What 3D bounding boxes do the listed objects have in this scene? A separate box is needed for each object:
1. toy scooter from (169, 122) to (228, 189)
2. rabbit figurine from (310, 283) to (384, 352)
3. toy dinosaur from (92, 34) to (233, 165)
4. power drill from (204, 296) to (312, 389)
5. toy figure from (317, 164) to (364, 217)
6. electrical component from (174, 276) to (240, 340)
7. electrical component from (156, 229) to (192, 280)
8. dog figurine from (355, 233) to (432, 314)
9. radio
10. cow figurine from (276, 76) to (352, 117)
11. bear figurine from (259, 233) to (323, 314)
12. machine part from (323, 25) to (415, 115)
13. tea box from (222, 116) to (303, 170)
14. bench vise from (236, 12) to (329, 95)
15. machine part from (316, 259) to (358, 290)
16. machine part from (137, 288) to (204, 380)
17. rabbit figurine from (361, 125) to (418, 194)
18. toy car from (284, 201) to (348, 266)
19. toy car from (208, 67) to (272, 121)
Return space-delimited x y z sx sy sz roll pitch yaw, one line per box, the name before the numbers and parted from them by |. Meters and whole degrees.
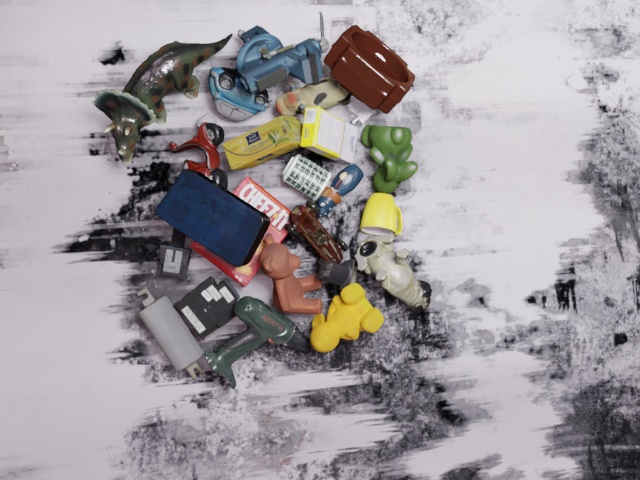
toy scooter | -0.290 -0.183 1.266 0.135 0.075 0.183 0 100 11
rabbit figurine | 0.037 0.198 1.273 0.173 0.162 0.122 -40 97 -28
toy dinosaur | -0.351 -0.361 1.200 0.131 0.192 0.405 41 86 -8
power drill | -0.151 0.254 1.268 0.207 0.086 0.231 -39 120 1
toy figure | 0.043 -0.120 1.322 0.154 0.058 0.064 -45 120 -10
electrical component | -0.259 0.155 1.280 0.134 0.058 0.115 -36 97 -7
electrical component | -0.342 0.032 1.274 0.075 0.048 0.119 13 90 -9
dog figurine | 0.183 0.088 1.336 0.121 0.172 0.190 -37 130 3
radio | -0.233 -0.051 1.193 0.230 0.073 0.131 32 96 4
cow figurine | -0.013 -0.340 1.281 0.195 0.127 0.085 -22 90 -10
bear figurine | -0.066 0.078 1.245 0.132 0.120 0.195 -5 131 1
machine part | 0.118 -0.401 1.266 0.201 0.201 0.087 38 124 -7
tea box | -0.126 -0.223 1.244 0.170 0.098 0.068 -18 93 26
bench vise | -0.104 -0.425 1.207 0.224 0.128 0.241 -37 55 -4
machine part | 0.048 0.081 1.303 0.138 0.039 0.084 11 94 -50
machine part | -0.348 0.217 1.257 0.079 0.079 0.243 -33 93 -7
rabbit figurine | 0.178 -0.189 1.310 0.121 0.159 0.170 0 105 -18
toy car | -0.003 -0.004 1.288 0.089 0.053 0.202 -47 122 -13
toy car | -0.200 -0.337 1.275 0.161 0.109 0.103 25 111 -19
